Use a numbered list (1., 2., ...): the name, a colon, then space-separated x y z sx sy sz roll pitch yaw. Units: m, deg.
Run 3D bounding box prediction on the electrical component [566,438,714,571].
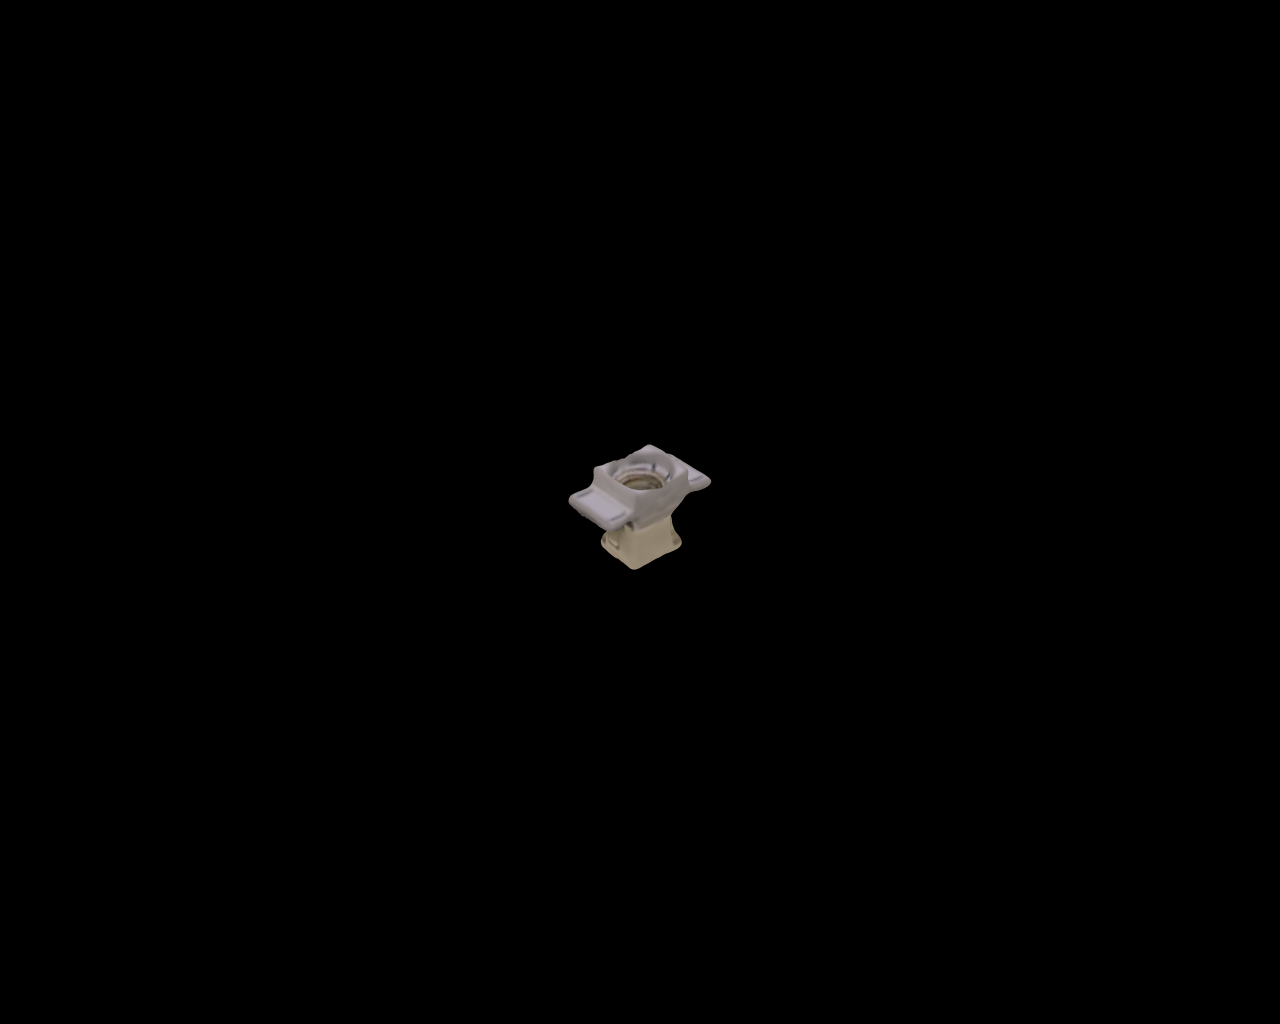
1. electrical component: 0.001 -0.003 0.650 0.081 0.063 0.042 -24 41 -31
